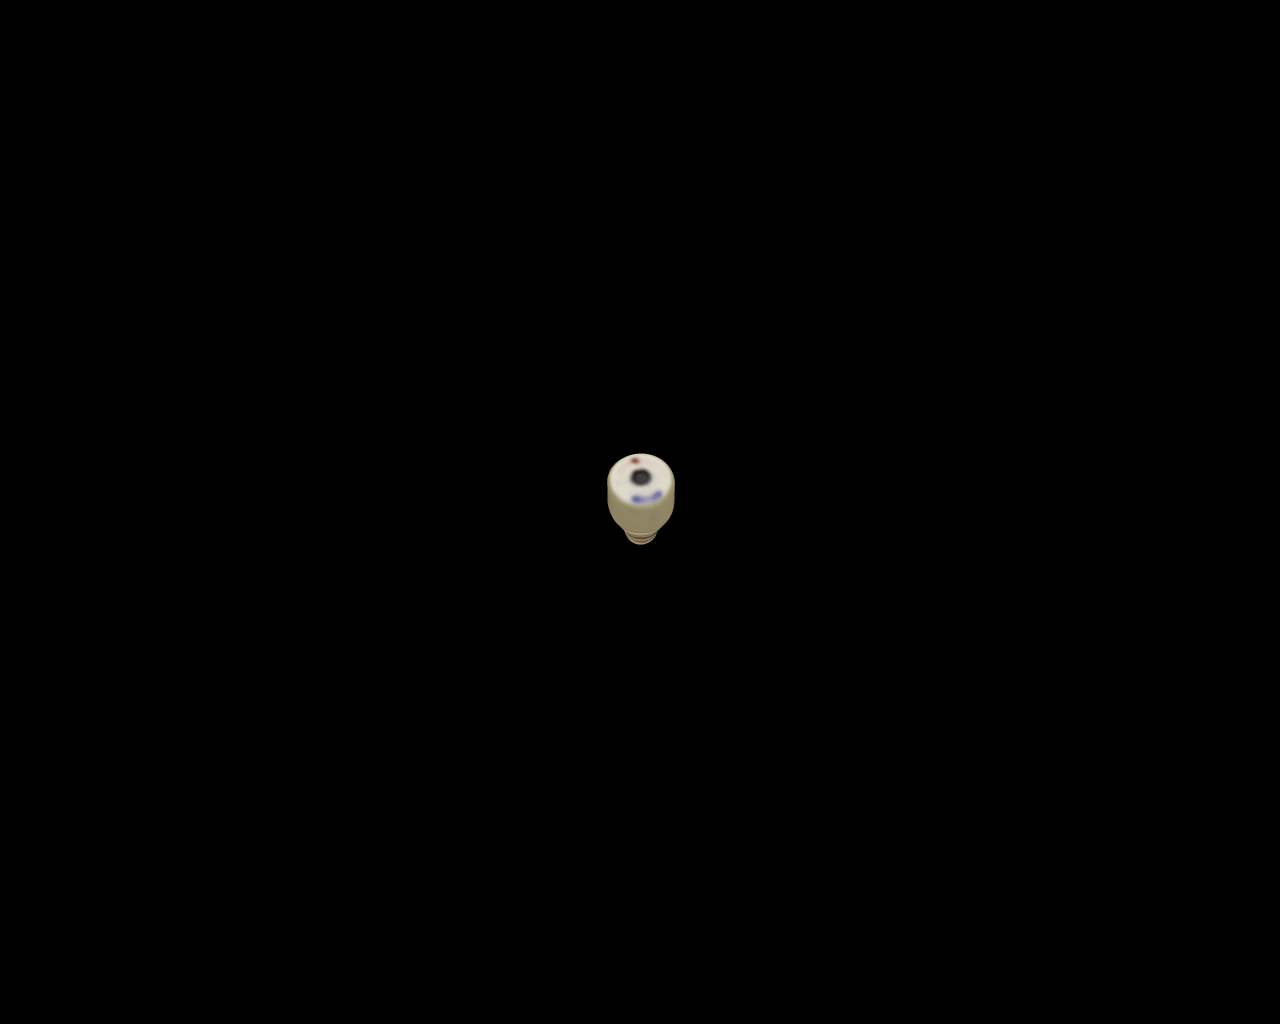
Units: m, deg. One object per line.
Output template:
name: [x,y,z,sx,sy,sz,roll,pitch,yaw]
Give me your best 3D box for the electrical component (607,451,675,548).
electrical component: [0.001,-0.003,0.650,0.040,0.040,0.078,0,-32,0]
